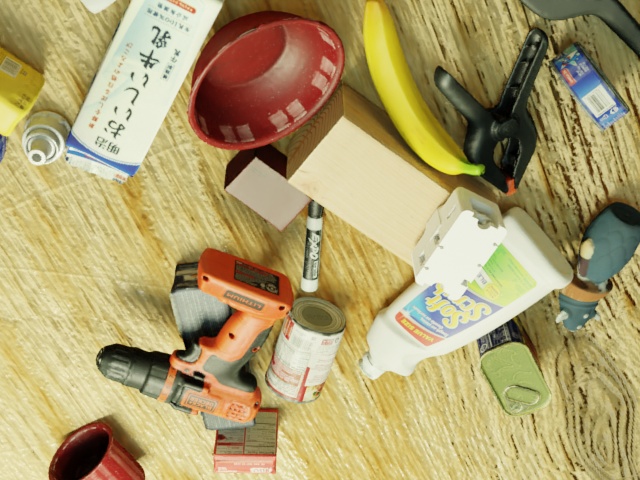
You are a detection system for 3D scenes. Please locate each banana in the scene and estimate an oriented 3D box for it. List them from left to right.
[{"bbox_3d":[0.089,-0.137,1.021,0.070,0.037,0.198,-36,86,48],"label":"banana"}]

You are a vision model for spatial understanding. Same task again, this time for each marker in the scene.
[{"bbox_3d":[-0.008,0.001,1.146,0.020,0.020,0.121,3,122,-3],"label":"marker"}]

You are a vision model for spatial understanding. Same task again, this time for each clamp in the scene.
[{"bbox_3d":[0.183,-0.125,1.052,0.120,0.039,0.171,-26,131,-2],"label":"clamp"},{"bbox_3d":[0.258,-0.235,0.991,0.210,0.036,0.165,1,124,-1],"label":"clamp"}]

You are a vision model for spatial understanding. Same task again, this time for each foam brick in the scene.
[{"bbox_3d":[-0.052,-0.058,1.090,0.078,0.051,0.053,37,114,-21],"label":"foam brick"}]

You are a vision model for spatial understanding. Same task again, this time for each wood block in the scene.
[{"bbox_3d":[0.075,-0.053,1.071,0.206,0.090,0.091,33,115,-18],"label":"wood block"}]

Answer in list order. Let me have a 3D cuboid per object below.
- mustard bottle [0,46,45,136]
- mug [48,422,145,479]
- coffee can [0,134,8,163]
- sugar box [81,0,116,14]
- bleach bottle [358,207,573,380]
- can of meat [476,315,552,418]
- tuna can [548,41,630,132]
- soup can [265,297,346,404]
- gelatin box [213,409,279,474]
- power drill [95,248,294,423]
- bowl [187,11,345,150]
[{"bbox_3d":[-0.352,-0.179,0.988,0.191,0.096,0.058,36,115,-20],"label":"mustard bottle"},{"bbox_3d":[-0.272,0.280,1.285,0.117,0.093,0.081,-5,133,39],"label":"mug"},{"bbox_3d":[-0.368,-0.073,1.027,0.103,0.140,0.103,0,122,0],"label":"coffee can"},{"bbox_3d":[-0.152,-0.253,0.895,0.093,0.176,0.048,-32,117,17],"label":"sugar box"},{"bbox_3d":[0.145,0.077,1.157,0.251,0.068,0.102,-41,83,23],"label":"bleach bottle"},{"bbox_3d":[0.212,0.132,1.190,0.057,0.084,0.102,-24,119,13],"label":"can of meat"},{"bbox_3d":[0.257,-0.147,1.017,0.034,0.086,0.086,-37,115,19],"label":"tuna can"},{"bbox_3d":[-0.017,0.123,1.193,0.068,0.068,0.102,14,120,-9],"label":"soup can"},{"bbox_3d":[-0.086,0.235,1.249,0.073,0.089,0.030,1,120,-1],"label":"gelatin box"},{"bbox_3d":[-0.123,0.100,1.116,0.184,0.057,0.188,19,122,-16],"label":"power drill"},{"bbox_3d":[-0.059,-0.160,1.001,0.162,0.055,0.162,-22,148,-15],"label":"bowl"}]
